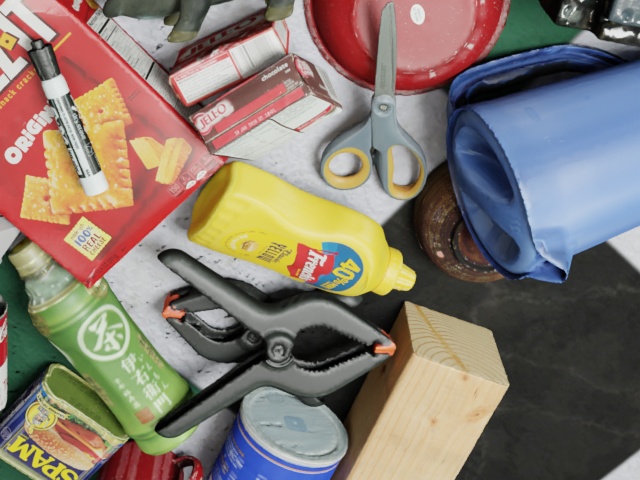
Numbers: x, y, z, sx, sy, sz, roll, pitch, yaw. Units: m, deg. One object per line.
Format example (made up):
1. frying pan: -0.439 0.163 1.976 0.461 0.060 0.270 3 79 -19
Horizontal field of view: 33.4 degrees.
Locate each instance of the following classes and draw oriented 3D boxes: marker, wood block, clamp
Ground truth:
1. marker: -0.185 -0.090 0.782 0.020 0.020 0.121 -15 114 6
2. wood block: 0.077 0.173 0.959 0.090 0.091 0.206 19 115 -11
3. clamp: -0.049 0.070 0.935 0.171 0.039 0.120 23 103 -15
4. clamp: -0.042 0.079 0.899 0.210 0.036 0.164 -6 106 -7

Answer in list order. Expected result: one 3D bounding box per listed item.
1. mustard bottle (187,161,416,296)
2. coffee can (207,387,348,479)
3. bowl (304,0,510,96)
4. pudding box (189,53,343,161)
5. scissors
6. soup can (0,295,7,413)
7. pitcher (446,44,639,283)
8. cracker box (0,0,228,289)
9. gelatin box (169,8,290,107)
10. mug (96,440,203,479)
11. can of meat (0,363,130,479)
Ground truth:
1. mustard bottle: -0.006 0.001 0.877 0.191 0.058 0.096 22 146 -20
2. coffee can: -0.048 0.218 0.971 0.102 0.103 0.140 20 114 -11
3. bowl: 0.068 -0.177 0.804 0.162 0.055 0.162 -1 117 -1
4. pudding box: -0.037 -0.098 0.809 0.090 0.113 0.039 -29 83 13
5. scissors: 0.032 -0.098 0.825 0.096 0.016 0.201 -7 140 15
6. soup can: -0.307 0.101 0.928 0.068 0.068 0.102 6 117 -4
7. pitcher: 0.221 -0.079 0.801 0.242 0.145 0.149 -20 104 -11
8. cracker box: -0.200 -0.090 0.832 0.164 0.072 0.213 -40 110 16
9. gelatin box: -0.068 -0.141 0.809 0.089 0.073 0.030 -23 114 11
10. mug: -0.160 0.235 0.989 0.117 0.081 0.093 -30 113 13
11. can of meat: -0.235 0.173 0.972 0.102 0.057 0.084 40 107 -19
